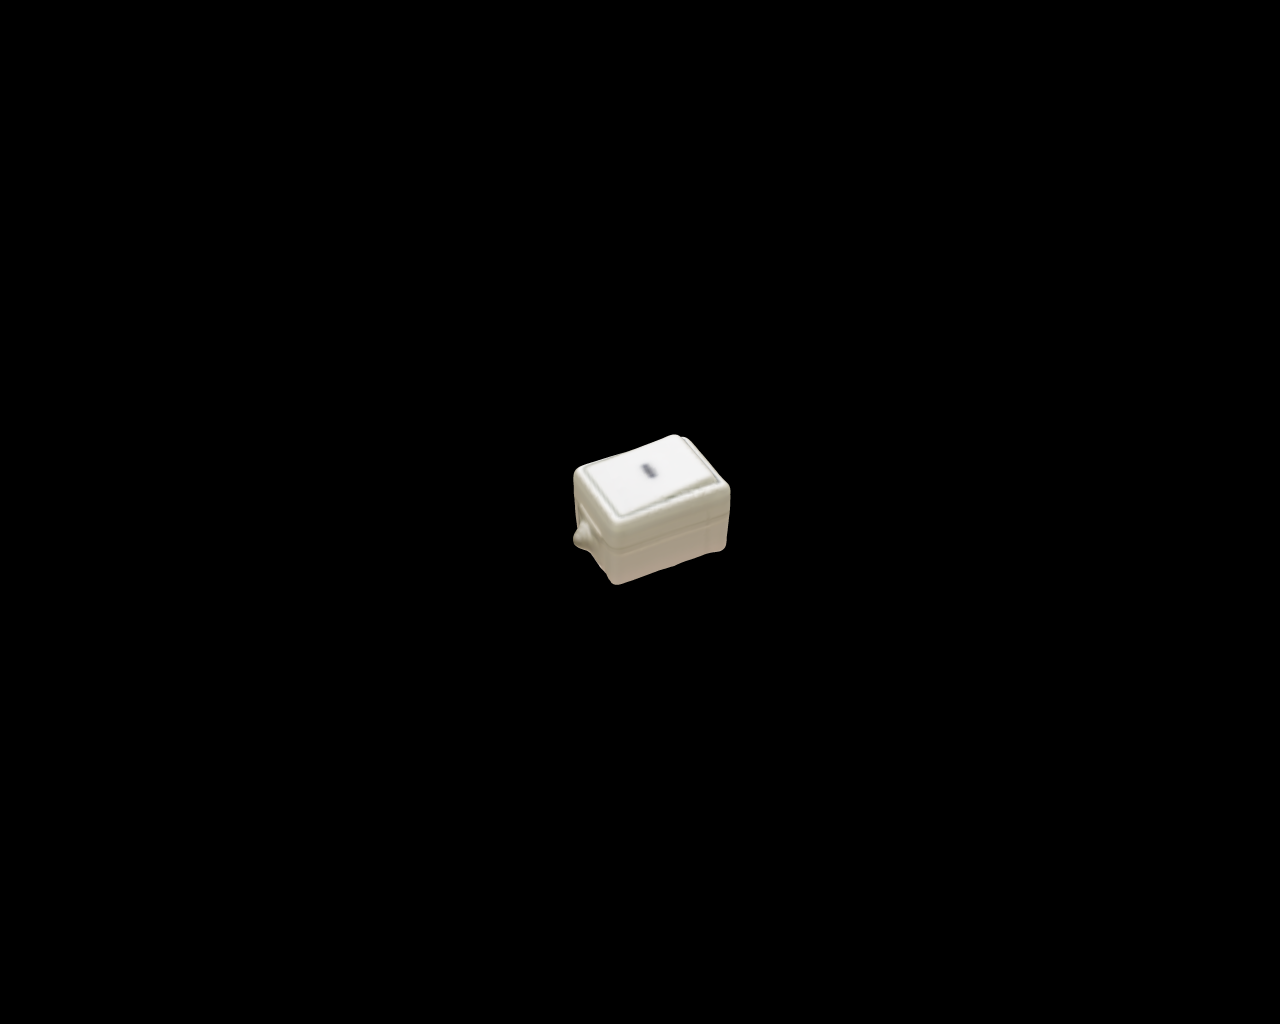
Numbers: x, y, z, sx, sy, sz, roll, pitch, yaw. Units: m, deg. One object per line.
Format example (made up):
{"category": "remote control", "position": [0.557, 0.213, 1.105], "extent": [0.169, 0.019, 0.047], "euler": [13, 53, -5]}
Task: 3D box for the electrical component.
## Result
{"category": "electrical component", "position": [0.001, -0.003, 0.650], "extent": [0.096, 0.061, 0.062], "euler": [-18, 44, -19]}
